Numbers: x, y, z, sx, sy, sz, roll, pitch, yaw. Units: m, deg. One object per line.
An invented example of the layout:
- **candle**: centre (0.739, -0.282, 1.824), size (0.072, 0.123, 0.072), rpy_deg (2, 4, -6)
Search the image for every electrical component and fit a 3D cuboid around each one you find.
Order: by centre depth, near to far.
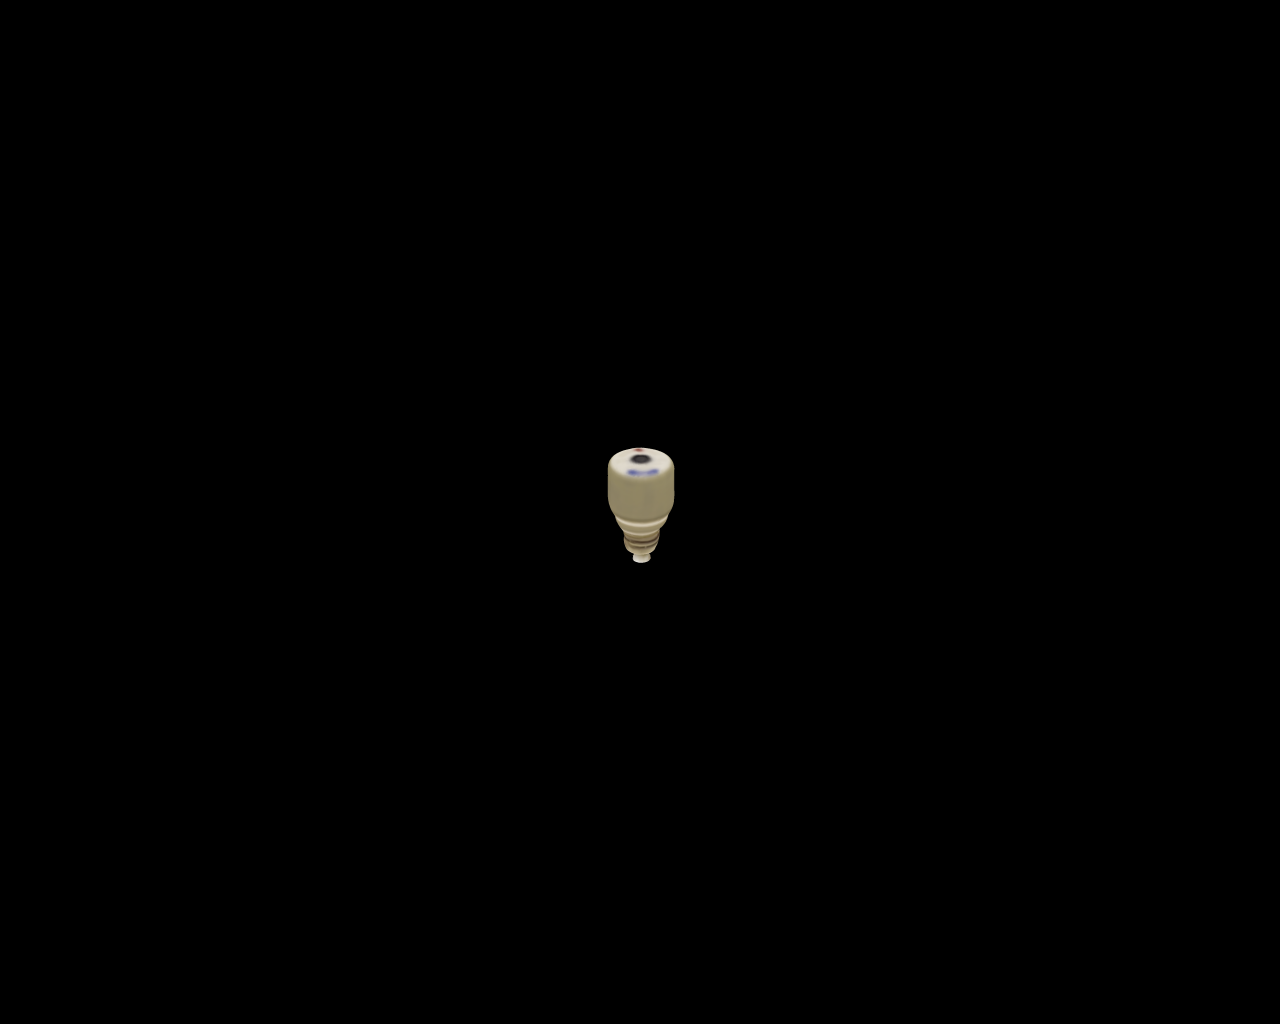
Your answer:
- **electrical component**: centre (0.001, -0.003, 0.650), size (0.040, 0.078, 0.040), rpy_deg (0, 31, 0)
